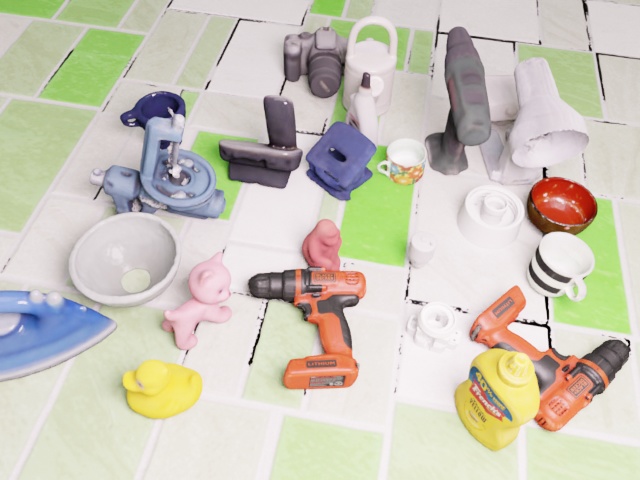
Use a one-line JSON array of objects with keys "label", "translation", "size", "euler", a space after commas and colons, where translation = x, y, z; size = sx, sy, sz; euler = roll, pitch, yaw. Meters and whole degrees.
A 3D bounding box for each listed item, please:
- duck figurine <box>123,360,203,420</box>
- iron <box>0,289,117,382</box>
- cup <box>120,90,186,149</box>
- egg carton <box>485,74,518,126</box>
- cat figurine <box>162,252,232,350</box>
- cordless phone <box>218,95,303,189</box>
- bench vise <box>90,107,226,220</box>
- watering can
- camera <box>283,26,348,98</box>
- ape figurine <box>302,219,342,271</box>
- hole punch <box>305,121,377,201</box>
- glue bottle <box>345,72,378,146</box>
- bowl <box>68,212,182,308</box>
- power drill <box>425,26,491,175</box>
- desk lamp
[{"label": "duck figurine", "translation": [-0.213, 0.191, 0.770], "size": [0.104, 0.086, 0.077], "euler": [-4, 54, -4]}, {"label": "iron", "translation": [-0.429, 0.110, 0.789], "size": [0.258, 0.141, 0.118], "euler": [-10, 54, -9]}, {"label": "cup", "translation": [-0.301, -0.210, 1.059], "size": [0.118, 0.095, 0.091], "euler": [-15, 55, -12]}, {"label": "egg carton", "translation": [0.364, -0.278, 1.147], "size": [0.150, 0.069, 0.107], "euler": [-3, 54, -4]}, {"label": "cat figurine", "translation": [-0.175, 0.081, 0.833], "size": [0.067, 0.118, 0.128], "euler": [38, 61, 24]}, {"label": "cordless phone", "translation": [-0.104, -0.186, 0.992], "size": [0.147, 0.185, 0.094], "euler": [6, 53, 3]}, {"label": "bench vise", "translation": [-0.263, -0.104, 0.905], "size": [0.207, 0.220, 0.121], "euler": [-13, 55, -11]}, {"label": "watering can", "translation": [0.101, -0.336, 1.104], "size": [0.101, 0.194, 0.172], "euler": [-17, 56, -14]}, {"label": "camera", "translation": [-0.006, -0.368, 1.183], "size": [0.143, 0.101, 0.137], "euler": [1, 53, -1]}, {"label": "ape figurine", "translation": [0.008, 0.003, 0.913], "size": [0.076, 0.092, 0.078], "euler": [31, 59, 20]}, {"label": "hole punch", "translation": [0.037, -0.142, 1.022], "size": [0.108, 0.091, 0.101], "euler": [38, 61, 24]}, {"label": "glue bottle", "translation": [0.077, -0.233, 1.040], "size": [0.037, 0.173, 0.078], "euler": [-27, 58, -20]}, {"label": "bowl", "translation": [-0.292, 0.042, 0.885], "size": [0.167, 0.075, 0.167], "euler": [1, 53, -1]}, {"label": "power drill", "translation": [0.244, -0.231, 1.022], "size": [0.075, 0.208, 0.229], "euler": [-2, 53, -3]}, {"label": "desk lamp", "translation": [0.359, -0.190, 0.992], "size": [0.118, 0.214, 0.203], "euler": [-3, 54, -4]}]
